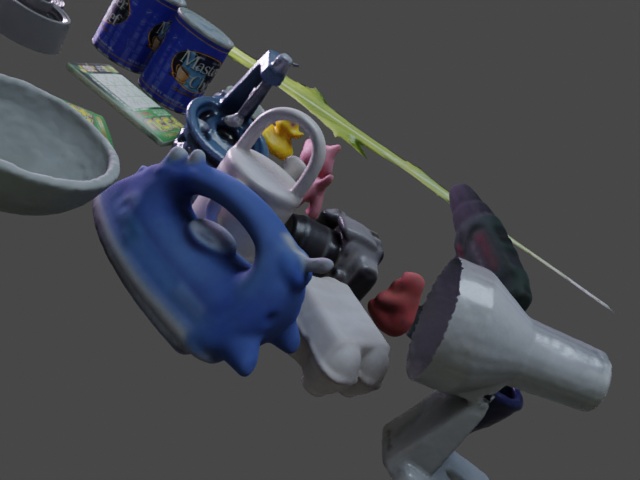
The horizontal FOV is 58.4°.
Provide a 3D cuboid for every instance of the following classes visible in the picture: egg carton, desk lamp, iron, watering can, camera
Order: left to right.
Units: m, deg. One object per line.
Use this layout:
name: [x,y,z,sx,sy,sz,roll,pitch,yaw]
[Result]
iron: [-0.107,-0.005,0.534,0.258,0.141,0.119,45,21,16]
watering can: [-0.068,-0.064,0.651,0.101,0.194,0.173,34,20,-12]
camera: [0.007,0.003,0.774,0.137,0.100,0.143,28,23,-28]
egg carton: [0.007,0.099,0.614,0.108,0.069,0.150,16,30,-47]
desk lamp: [0.149,0.148,0.545,0.203,0.213,0.118,37,20,-6]

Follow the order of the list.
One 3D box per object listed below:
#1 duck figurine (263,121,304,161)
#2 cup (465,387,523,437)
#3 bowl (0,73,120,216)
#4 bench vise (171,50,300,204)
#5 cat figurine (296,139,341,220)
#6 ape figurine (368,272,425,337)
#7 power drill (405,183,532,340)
duck figurine: [-0.079,-0.217,1.117,0.104,0.086,0.078,42,20,8]
cup: [0.168,0.180,0.684,0.092,0.095,0.117,17,29,-46]
bowl: [-0.268,-0.073,0.498,0.168,0.074,0.167,34,21,-14]
bench vise: [-0.122,-0.172,0.749,0.122,0.219,0.207,18,28,-44]
cat figurine: [-0.007,-0.116,0.980,0.067,0.117,0.127,28,23,-27]
ape figurine: [0.110,0.082,0.796,0.078,0.092,0.076,21,26,-40]
power drill: [0.198,0.050,0.847,0.076,0.208,0.229,22,26,-38]
